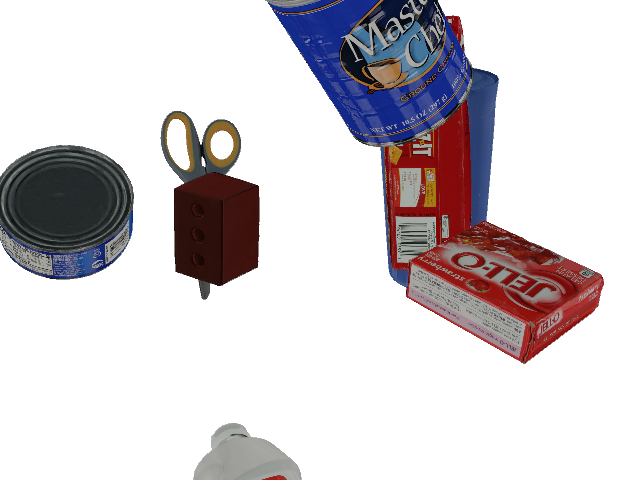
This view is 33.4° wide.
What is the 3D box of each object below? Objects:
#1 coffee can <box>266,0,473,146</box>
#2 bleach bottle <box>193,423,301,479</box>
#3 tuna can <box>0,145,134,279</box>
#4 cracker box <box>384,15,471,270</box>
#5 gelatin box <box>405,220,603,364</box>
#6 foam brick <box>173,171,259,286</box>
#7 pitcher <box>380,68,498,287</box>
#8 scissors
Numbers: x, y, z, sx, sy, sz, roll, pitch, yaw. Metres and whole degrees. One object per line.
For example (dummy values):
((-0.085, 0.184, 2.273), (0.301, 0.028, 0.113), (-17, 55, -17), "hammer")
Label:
((0.033, -0.150, 0.745), (0.103, 0.102, 0.140), (0, -38, 36), "coffee can")
((-0.045, 0.215, 0.718), (0.102, 0.068, 0.251), (-11, 32, -12), "bleach bottle")
((-0.162, -0.018, 0.677), (0.086, 0.086, 0.034), (0, -37, -10), "tuna can")
((0.099, -0.095, 0.961), (0.072, 0.164, 0.213), (-1, 27, 8), "cracker box")
((0.106, 0.027, 0.621), (0.089, 0.030, 0.073), (28, 39, 36), "gelatin box")
((-0.087, -0.010, 0.897), (0.053, 0.078, 0.051), (16, 25, 33), "foam brick")
((0.136, -0.073, 1.206), (0.149, 0.243, 0.145), (-5, 22, -9), "pitcher")
((-0.113, -0.046, 1.138), (0.096, 0.202, 0.016), (-17, -5, -23), "scissors")
